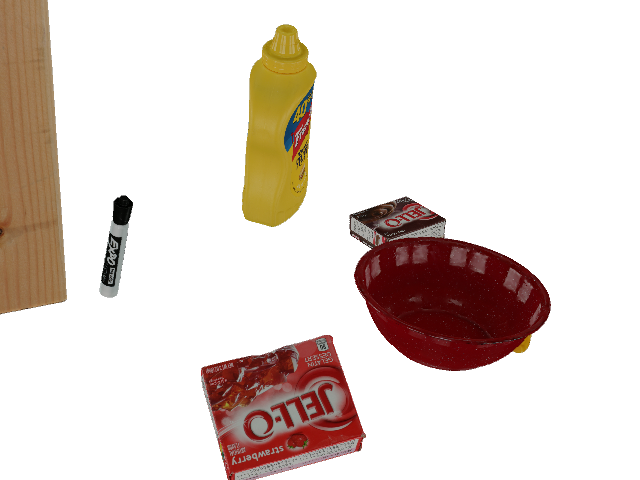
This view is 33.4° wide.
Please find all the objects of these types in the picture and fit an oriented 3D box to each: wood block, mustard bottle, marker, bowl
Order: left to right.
[{"bbox_3d":[-0.204,-0.067,0.603,0.090,0.206,0.090,-11,27,-27],"label":"wood block"},{"bbox_3d":[-0.203,0.006,1.064,0.020,0.121,0.020,11,35,-8],"label":"marker"},{"bbox_3d":[-0.037,-0.112,0.986,0.058,0.192,0.096,16,43,12],"label":"mustard bottle"},{"bbox_3d":[0.105,0.059,0.882,0.162,0.055,0.162,6,28,-3],"label":"bowl"}]

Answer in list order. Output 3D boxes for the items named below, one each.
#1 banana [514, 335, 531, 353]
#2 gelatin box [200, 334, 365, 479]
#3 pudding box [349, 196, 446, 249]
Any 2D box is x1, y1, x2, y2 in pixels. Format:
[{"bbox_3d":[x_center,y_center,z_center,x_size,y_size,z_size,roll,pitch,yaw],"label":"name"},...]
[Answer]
[{"bbox_3d":[0.168,0.052,1.119,0.069,0.037,0.198,-37,40,-13],"label":"banana"},{"bbox_3d":[-0.024,0.106,0.676,0.089,0.073,0.030,-13,-28,-11],"label":"gelatin box"},{"bbox_3d":[0.112,-0.020,1.554,0.113,0.039,0.090,-20,34,-30],"label":"pudding box"}]
